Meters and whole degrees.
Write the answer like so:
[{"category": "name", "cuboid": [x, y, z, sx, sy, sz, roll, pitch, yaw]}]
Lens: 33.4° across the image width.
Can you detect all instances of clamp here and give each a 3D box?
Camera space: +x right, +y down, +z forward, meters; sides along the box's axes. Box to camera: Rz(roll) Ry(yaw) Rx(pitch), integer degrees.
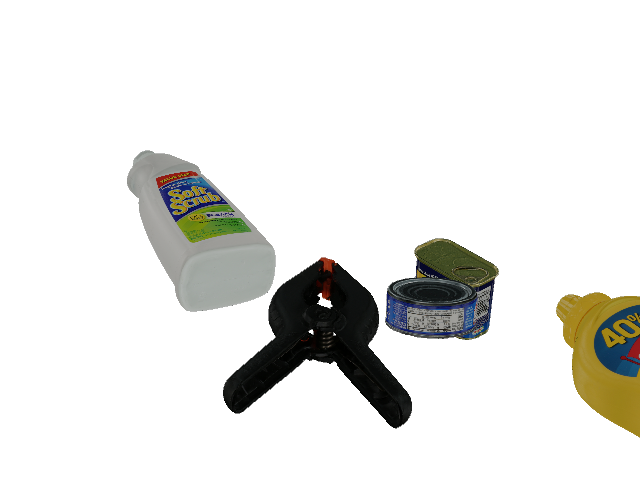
[{"category": "clamp", "cuboid": [0.011, 0.070, 0.739, 0.120, 0.039, 0.171, 15, 34, 4]}]

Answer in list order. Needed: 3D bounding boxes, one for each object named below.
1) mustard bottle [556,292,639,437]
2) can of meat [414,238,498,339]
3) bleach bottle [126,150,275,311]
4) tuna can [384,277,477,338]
[{"category": "mustard bottle", "cuboid": [0.208, 0.081, 0.633, 0.096, 0.058, 0.192, -20, 32, -21]}, {"category": "can of meat", "cuboid": [0.157, 0.058, 1.257, 0.057, 0.084, 0.102, -23, 39, -34]}, {"category": "bleach bottle", "cuboid": [-0.141, -0.025, 1.078, 0.102, 0.068, 0.251, -10, 33, -27]}, {"category": "tuna can", "cuboid": [0.103, 0.061, 0.994, 0.086, 0.034, 0.086, 1, 15, 0]}]
